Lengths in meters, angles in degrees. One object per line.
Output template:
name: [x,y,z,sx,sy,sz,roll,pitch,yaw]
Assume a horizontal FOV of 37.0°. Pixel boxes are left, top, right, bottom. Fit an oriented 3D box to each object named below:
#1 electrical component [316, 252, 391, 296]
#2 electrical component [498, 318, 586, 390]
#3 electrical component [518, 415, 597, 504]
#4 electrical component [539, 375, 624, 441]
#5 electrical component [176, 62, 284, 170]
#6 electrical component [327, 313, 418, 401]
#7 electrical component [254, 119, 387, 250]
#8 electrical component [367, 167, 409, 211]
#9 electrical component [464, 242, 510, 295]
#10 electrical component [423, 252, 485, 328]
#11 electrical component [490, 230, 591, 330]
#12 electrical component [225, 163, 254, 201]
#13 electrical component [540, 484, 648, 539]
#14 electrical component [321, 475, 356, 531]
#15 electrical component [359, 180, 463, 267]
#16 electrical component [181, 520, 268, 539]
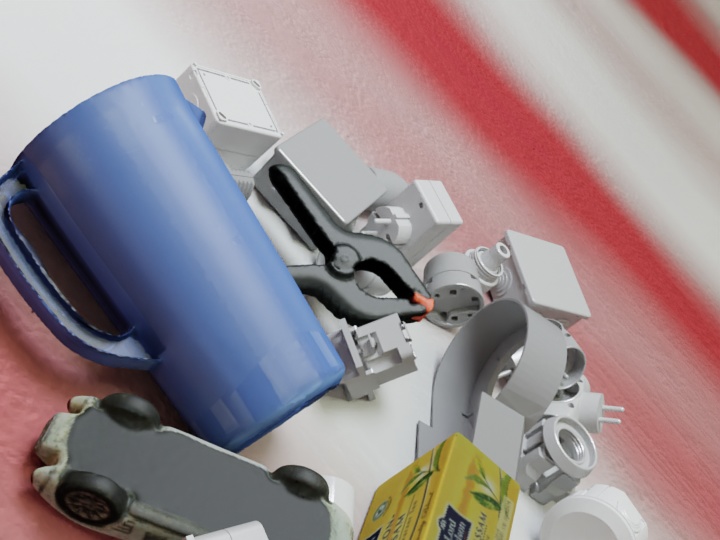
electrical component: [0.000,0.000,0.919,0.065,0.044,0.044,16,46,-43]
electrical component: [0.153,0.080,0.988,0.079,0.044,0.077,-21,28,-16]
electrical component: [0.166,0.161,0.927,0.078,0.057,0.058,38,37,-14]
electrical component: [0.199,0.128,0.980,0.077,0.079,0.044,-52,139,-54]
electrical component: [-0.115,-0.123,0.902,0.096,0.061,0.061,5,53,-54]
electrical component: [0.010,0.066,0.836,0.081,0.064,0.042,71,-4,-65]
electrical component: [-0.036,-0.074,0.943,0.099,0.048,0.100,48,35,-1]
electrical component: [0.026,-0.073,1.014,0.078,0.040,0.040,8,52,-43]
electrical component: [0.115,-0.002,1.022,0.043,0.062,0.043,28,40,-26]
electrical component: [0.084,0.017,0.980,0.055,0.055,0.047,29,36,-25]
electrical component: [0.173,0.016,1.077,0.100,0.048,0.099,14,48,-38]
electrical component: [-0.120,-0.066,0.851,0.081,0.043,0.043,4,54,-44]
electrical component: [0.193,0.219,0.883,0.080,0.080,0.051,56,31,11]
electrical component: [-0.026,0.183,0.717,0.043,0.043,0.081,30,40,-24]
electrical component: [0.032,-0.037,0.950,0.076,0.083,0.047,-2,59,-47]
electrical component: [-0.062,0.242,0.571,0.060,0.105,0.186,-2,59,-48]
